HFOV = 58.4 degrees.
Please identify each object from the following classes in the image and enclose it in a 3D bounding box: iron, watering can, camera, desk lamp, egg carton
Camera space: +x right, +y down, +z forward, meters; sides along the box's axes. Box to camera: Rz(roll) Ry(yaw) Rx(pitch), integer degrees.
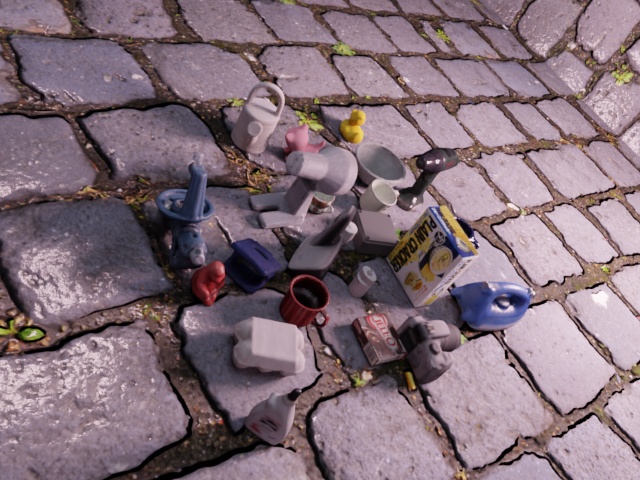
[{"bbox_3d":[0.476,0.154,1.493,0.259,0.141,0.118,5,50,-27],"label":"iron"},{"bbox_3d":[-0.156,-0.324,1.503,0.101,0.194,0.172,6,49,-26],"label":"watering can"},{"bbox_3d":[0.271,0.240,1.321,0.137,0.100,0.143,-1,53,-31],"label":"camera"},{"bbox_3d":[-0.036,-0.134,1.390,0.204,0.213,0.117,-10,58,-37],"label":"desk lamp"},{"bbox_3d":[-0.101,0.214,1.142,0.151,0.069,0.107,14,46,-21],"label":"egg carton"}]

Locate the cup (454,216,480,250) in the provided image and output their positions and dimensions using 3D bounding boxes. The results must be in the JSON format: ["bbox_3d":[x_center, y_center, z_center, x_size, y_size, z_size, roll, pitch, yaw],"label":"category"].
[{"bbox_3d":[0.381,0.003,1.607,0.117,0.095,0.092,40,43,6],"label":"cup"}]

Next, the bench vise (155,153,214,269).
[{"bbox_3d":[-0.255,-0.057,1.182,0.122,0.219,0.207,-19,64,-41],"label":"bench vise"}]

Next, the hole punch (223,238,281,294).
[{"bbox_3d":[-0.145,0.043,1.254,0.108,0.091,0.101,41,43,8],"label":"hole punch"}]

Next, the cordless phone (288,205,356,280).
[{"bbox_3d":[0.012,0.005,1.315,0.094,0.185,0.148,31,43,-3],"label":"cordless phone"}]

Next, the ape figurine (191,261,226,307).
[{"bbox_3d":[-0.222,0.079,1.174,0.078,0.092,0.076,-21,65,-42],"label":"ape figurine"}]

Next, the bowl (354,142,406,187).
[{"bbox_3d":[0.164,-0.206,1.678,0.168,0.074,0.167,17,45,-18],"label":"bowl"}]

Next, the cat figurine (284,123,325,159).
[{"bbox_3d":[-0.047,-0.265,1.572,0.128,0.117,0.067,11,47,-23],"label":"cat figurine"}]

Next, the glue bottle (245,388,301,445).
[{"bbox_3d":[-0.072,0.301,1.005,0.078,0.173,0.037,31,43,-2],"label":"glue bottle"}]

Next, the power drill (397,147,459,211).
[{"bbox_3d":[0.301,-0.182,1.642,0.075,0.208,0.230,48,44,15],"label":"power drill"}]

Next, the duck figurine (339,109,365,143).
[{"bbox_3d":[0.111,-0.359,1.777,0.078,0.086,0.104,8,49,-25],"label":"duck figurine"}]
